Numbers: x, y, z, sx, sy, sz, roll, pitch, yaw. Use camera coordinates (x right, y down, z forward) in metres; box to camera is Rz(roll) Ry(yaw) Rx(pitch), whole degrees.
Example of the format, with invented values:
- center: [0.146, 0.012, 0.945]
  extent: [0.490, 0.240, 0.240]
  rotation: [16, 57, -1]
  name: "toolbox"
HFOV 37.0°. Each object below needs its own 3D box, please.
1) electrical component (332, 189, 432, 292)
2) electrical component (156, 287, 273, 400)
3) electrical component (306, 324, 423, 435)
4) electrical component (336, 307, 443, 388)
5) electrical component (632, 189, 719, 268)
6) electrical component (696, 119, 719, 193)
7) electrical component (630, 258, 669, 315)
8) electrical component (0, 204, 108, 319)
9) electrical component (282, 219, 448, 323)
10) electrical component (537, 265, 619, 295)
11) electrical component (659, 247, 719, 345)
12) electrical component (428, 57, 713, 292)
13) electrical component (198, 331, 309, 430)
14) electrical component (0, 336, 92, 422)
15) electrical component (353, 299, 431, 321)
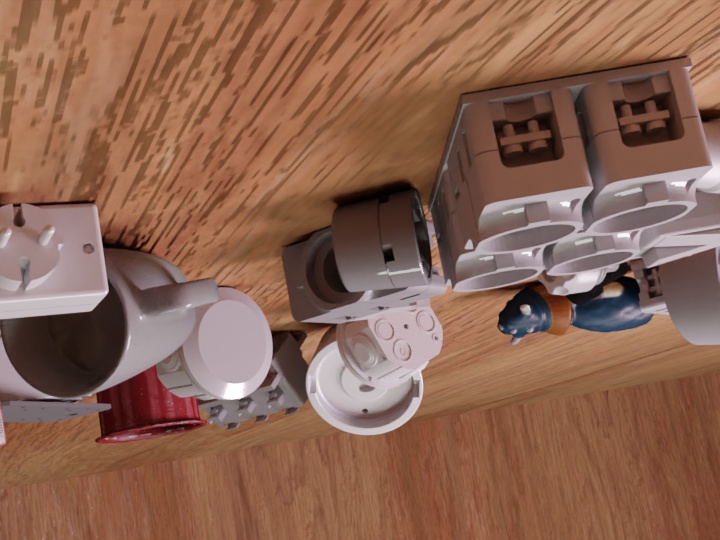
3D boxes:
- center: [0.013, -0.015, 0.614]
  extent: [0.047, 0.055, 0.055]
  rotation: [-9, 169, 12]
  name: "electrical component"
- center: [-0.108, 0.055, 0.780]
  extent: [0.080, 0.080, 0.051]
  rotation: [1, 169, -45]
  name: "electrical component"
- center: [0.006, 0.093, 1.009]
  extent: [0.108, 0.108, 0.060]
  rotation: [-13, -155, 11]
  name: "electrical component"
- center: [0.025, 0.055, 0.897]
  extent: [0.080, 0.080, 0.051]
  rotation: [-3, 161, -34]
  name: "electrical component"
- center: [0.207, -0.042, 0.642]
  extent: [0.096, 0.061, 0.061]
  rotation: [-10, 168, -6]
  name: "electrical component"
- center: [0.180, -0.062, 0.577]
  extent: [0.046, 0.040, 0.040]
  rotation: [1, 164, -26]
  name: "electrical component"
- center: [0.297, 0.010, 0.997]
  extent: [0.056, 0.050, 0.089]
  rotation: [-18, 167, 32]
  name: "electrical component"
- center: [-0.162, -0.008, 0.505]
  extent: [0.083, 0.047, 0.076]
  rotation: [-5, 167, -27]
  name: "electrical component"
- center: [0.000, 0.000, 0.681]
  extent: [0.089, 0.050, 0.056]
  rotation: [-18, 167, 31]
  name: "electrical component"
- center: [0.172, -0.004, 0.834]
  extent: [0.062, 0.043, 0.043]
  rotation: [-7, 168, -26]
  name: "electrical component"
- center: [0.271, 0.007, 0.831]
  extent: [0.060, 0.108, 0.108]
  rotation: [-13, 170, 41]
  name: "electrical component"
- center: [0.100, -0.038, 0.564]
  extent: [0.105, 0.060, 0.186]
  rotation: [-10, 168, -3]
  name: "electrical component"
- center: [-0.106, 0.111, 1.051]
  extent: [0.121, 0.063, 0.078]
  rotation: [-19, -154, 35]
  name: "electrical component"
- center: [-0.276, 0.082, 0.811]
  extent: [0.109, 0.056, 0.109]
  rotation: [0, 164, -42]
  name: "electrical component"
- center: [0.005, 0.013, 0.770]
  extent: [0.081, 0.042, 0.064]
  rotation: [-5, 171, -23]
  name: "electrical component"
